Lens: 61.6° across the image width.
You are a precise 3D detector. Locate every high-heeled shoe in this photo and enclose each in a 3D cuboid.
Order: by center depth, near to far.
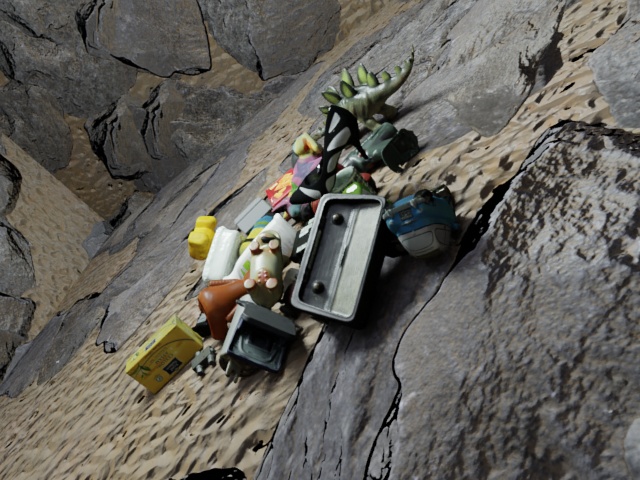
[{"bbox_3d":[-0.009,-0.179,1.173,0.249,0.145,0.086,-32,25,24],"label":"high-heeled shoe"}]

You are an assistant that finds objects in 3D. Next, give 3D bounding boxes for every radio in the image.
[{"bbox_3d":[0.041,0.032,0.954,0.131,0.073,0.229,9,73,27],"label":"radio"}]

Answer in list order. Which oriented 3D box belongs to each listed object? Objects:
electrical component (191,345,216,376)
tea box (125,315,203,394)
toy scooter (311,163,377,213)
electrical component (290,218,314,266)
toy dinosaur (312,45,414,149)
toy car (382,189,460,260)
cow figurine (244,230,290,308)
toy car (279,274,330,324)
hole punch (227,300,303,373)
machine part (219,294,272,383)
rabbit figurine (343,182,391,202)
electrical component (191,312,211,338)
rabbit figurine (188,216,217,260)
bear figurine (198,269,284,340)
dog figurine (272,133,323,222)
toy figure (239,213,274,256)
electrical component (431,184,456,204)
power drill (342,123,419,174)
[{"bbox_3d":[-0.268,0.275,1.246,0.063,0.021,0.094,-44,22,0],"label":"electrical component"},{"bbox_3d":[-0.384,0.281,1.326,0.169,0.098,0.068,-46,22,-1],"label":"tea box"},{"bbox_3d":[0.034,-0.129,1.300,0.184,0.135,0.075,-30,28,32],"label":"toy scooter"},{"bbox_3d":[-0.003,-0.004,1.245,0.115,0.058,0.134,-27,28,29],"label":"electrical component"},{"bbox_3d":[0.119,-0.388,1.523,0.472,0.198,0.105,-21,35,45],"label":"toy dinosaur"},{"bbox_3d":[0.178,-0.020,0.915,0.109,0.161,0.103,-23,75,25],"label":"toy car"},{"bbox_3d":[-0.112,0.058,1.170,0.086,0.127,0.195,-4,50,3],"label":"cow figurine"},{"bbox_3d":[-0.014,0.117,1.064,0.202,0.053,0.089,-3,56,59],"label":"toy car"},{"bbox_3d":[-0.110,0.183,1.025,0.116,0.142,0.092,-99,30,-80],"label":"hole punch"},{"bbox_3d":[-0.153,0.196,1.121,0.079,0.079,0.243,-31,26,27],"label":"machine part"},{"bbox_3d":[0.076,0.000,1.085,0.170,0.121,0.159,-52,24,30],"label":"rabbit figurine"},{"bbox_3d":[-0.265,0.186,1.359,0.075,0.047,0.119,-18,36,44],"label":"electrical component"},{"bbox_3d":[-0.287,0.029,1.553,0.122,0.173,0.162,-88,4,-59],"label":"rabbit figurine"},{"bbox_3d":[-0.186,0.130,1.272,0.196,0.120,0.131,-25,-28,-22],"label":"bear figurine"},{"bbox_3d":[-0.052,-0.156,1.450,0.219,0.192,0.108,-45,-22,6],"label":"dog figurine"},{"bbox_3d":[-0.158,0.000,1.452,0.089,0.082,0.180,-11,38,20],"label":"toy figure"},{"bbox_3d":[0.212,-0.071,1.036,0.102,0.045,0.078,-24,2,34],"label":"electrical component"},{"bbox_3d":[0.139,-0.202,1.341,0.232,0.086,0.207,-47,16,-14],"label":"power drill"}]
